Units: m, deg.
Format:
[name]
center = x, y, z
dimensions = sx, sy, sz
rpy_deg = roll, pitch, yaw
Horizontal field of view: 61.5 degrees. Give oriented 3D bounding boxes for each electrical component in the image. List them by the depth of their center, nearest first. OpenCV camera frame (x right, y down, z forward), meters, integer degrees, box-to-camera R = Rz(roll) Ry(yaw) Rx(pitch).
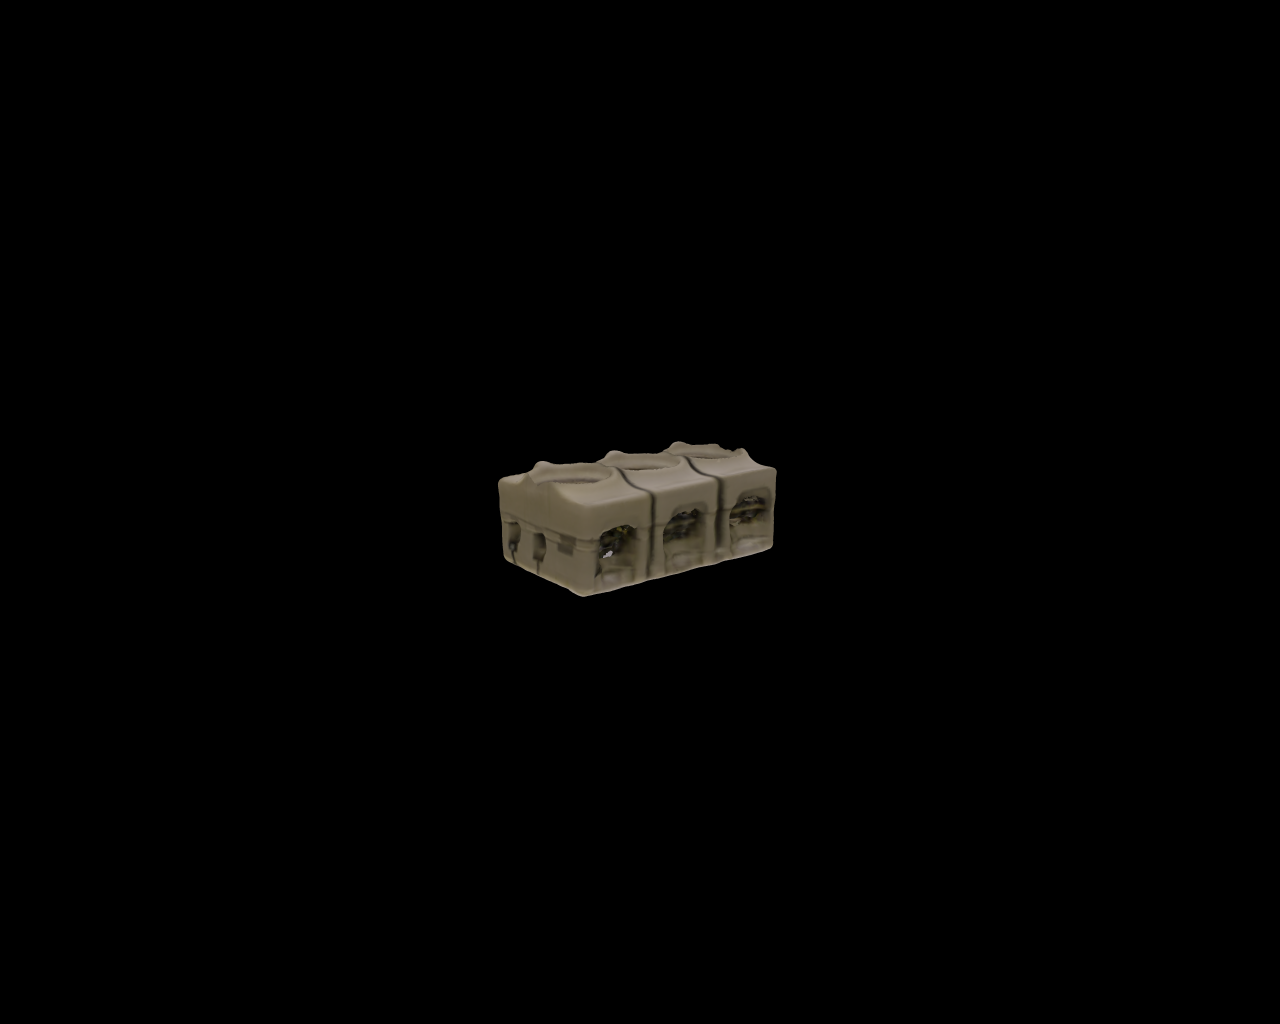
[electrical component]
center = 0.001, -0.003, 0.650
dimensions = 0.150, 0.061, 0.089
rpy_deg = -11, 18, -37
